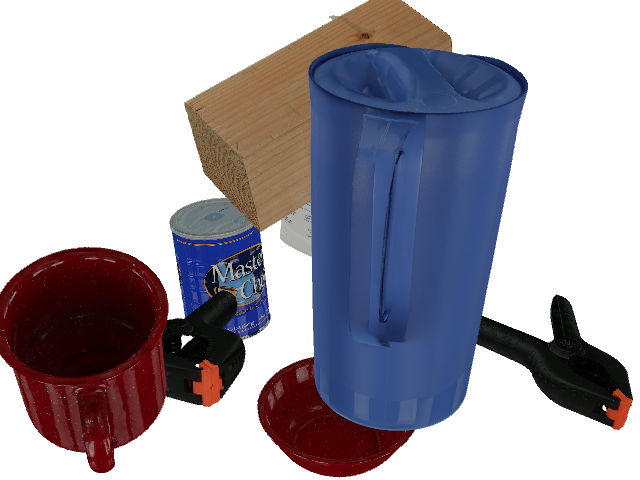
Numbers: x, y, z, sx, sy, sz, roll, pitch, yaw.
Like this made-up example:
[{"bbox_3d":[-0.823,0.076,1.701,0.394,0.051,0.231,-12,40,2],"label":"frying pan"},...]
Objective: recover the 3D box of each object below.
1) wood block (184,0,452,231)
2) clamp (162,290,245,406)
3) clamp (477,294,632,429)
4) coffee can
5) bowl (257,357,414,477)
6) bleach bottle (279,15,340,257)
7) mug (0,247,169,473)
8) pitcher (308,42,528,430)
[{"bbox_3d":[0.003,-0.111,0.890,0.206,0.090,0.091,-32,53,-17],"label":"wood block"},{"bbox_3d":[-0.107,0.078,0.827,0.164,0.036,0.210,-10,15,-29],"label":"clamp"},{"bbox_3d":[0.214,0.098,0.925,0.120,0.039,0.172,-19,40,-30],"label":"clamp"},{"bbox_3d":[-0.116,0.034,1.249,0.103,0.140,0.103,-4,25,2],"label":"coffee can"},{"bbox_3d":[0.018,0.186,1.074,0.162,0.055,0.162,0,33,0],"label":"bowl"},{"bbox_3d":[0.015,-0.109,1.133,0.067,0.251,0.103,-12,26,-43],"label":"bleach bottle"},{"bbox_3d":[-0.125,0.073,0.588,0.093,0.117,0.081,-11,-40,-12],"label":"mug"},{"bbox_3d":[0.050,0.005,0.691,0.149,0.243,0.145,-12,31,-27],"label":"pitcher"}]
